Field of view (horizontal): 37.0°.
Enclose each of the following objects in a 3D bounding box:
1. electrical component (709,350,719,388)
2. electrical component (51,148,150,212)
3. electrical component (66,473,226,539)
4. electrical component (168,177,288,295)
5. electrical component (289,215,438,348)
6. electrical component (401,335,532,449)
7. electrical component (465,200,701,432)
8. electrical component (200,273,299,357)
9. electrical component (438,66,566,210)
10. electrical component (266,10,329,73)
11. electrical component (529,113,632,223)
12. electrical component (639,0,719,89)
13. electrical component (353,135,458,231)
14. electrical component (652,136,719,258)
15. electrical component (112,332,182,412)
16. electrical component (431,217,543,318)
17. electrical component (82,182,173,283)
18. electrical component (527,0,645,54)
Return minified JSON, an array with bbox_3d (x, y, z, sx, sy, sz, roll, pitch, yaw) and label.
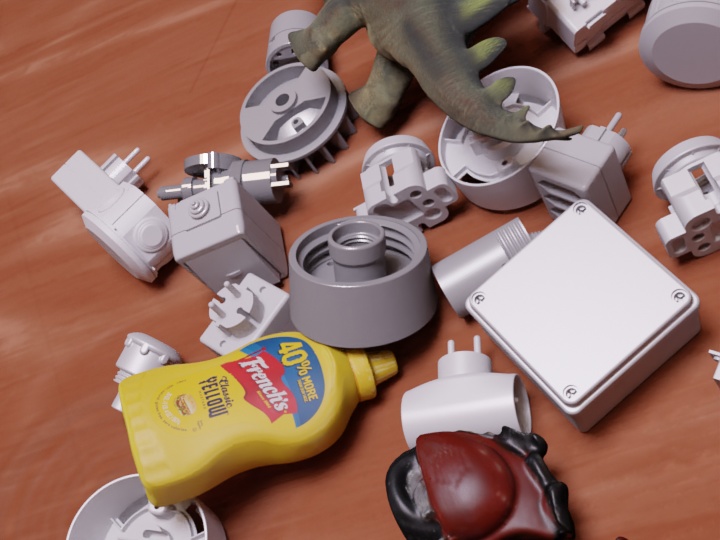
[{"bbox_3d":[0.247,0.052,0.648,0.066,0.048,0.055,18,78,34],"label":"electrical component"},{"bbox_3d":[-0.221,-0.079,0.970,0.075,0.047,0.083,-47,51,-7],"label":"electrical component"},{"bbox_3d":[-0.145,0.195,0.747,0.099,0.064,0.099,-13,56,20],"label":"electrical component"},{"bbox_3d":[-0.105,-0.022,0.843,0.062,0.096,0.061,-22,57,14],"label":"electrical component"},{"bbox_3d":[0.000,0.000,0.767,0.108,0.060,0.108,-4,32,3],"label":"electrical component"},{"bbox_3d":[0.071,0.080,0.721,0.077,0.043,0.079,-12,56,20],"label":"electrical component"},{"bbox_3d":[0.145,0.029,0.701,0.109,0.056,0.108,-41,58,-2],"label":"electrical component"},{"bbox_3d":[-0.088,0.035,0.810,0.047,0.076,0.065,27,75,37],"label":"electrical component"},{"bbox_3d":[0.107,-0.096,0.800,0.099,0.064,0.099,-13,56,19],"label":"electrical component"},{"bbox_3d":[-0.055,-0.197,0.955,0.055,0.055,0.047,-16,51,18],"label":"electrical component"},{"bbox_3d":[0.165,-0.075,0.756,0.047,0.065,0.076,26,75,36],"label":"electrical component"},{"bbox_3d":[0.243,-0.172,0.769,0.080,0.080,0.051,1,56,28],"label":"electrical component"},{"bbox_3d":[0.032,-0.065,0.823,0.078,0.058,0.057,-27,51,23],"label":"electrical component"},{"bbox_3d":[0.230,-0.051,0.713,0.078,0.058,0.057,-25,55,11],"label":"electrical component"},{"bbox_3d":[-0.173,0.083,0.846,0.048,0.048,0.062,20,78,35],"label":"electrical component"},{"bbox_3d":[0.096,-0.004,0.761,0.081,0.043,0.043,-30,51,8],"label":"electrical component"},{"bbox_3d":[-0.190,-0.032,0.904,0.051,0.080,0.080,-47,51,-13],"label":"electrical component"},{"bbox_3d":[0.197,-0.231,0.838,0.121,0.078,0.063,-38,73,1],"label":"electrical component"}]
